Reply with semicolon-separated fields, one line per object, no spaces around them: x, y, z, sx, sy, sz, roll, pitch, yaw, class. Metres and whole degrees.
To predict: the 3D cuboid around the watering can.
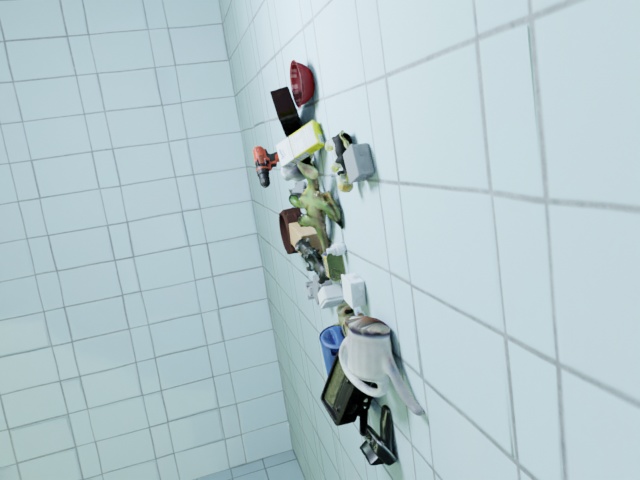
0.164;0.337;1.443;0.104;0.223;0.348;-5;9;-34;watering can

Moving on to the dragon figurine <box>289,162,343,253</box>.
0.005;-0.089;1.778;0.123;0.405;0.244;-29;20;-15;dragon figurine

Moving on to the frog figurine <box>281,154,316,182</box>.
-0.093;-0.263;1.921;0.140;0.122;0.157;-40;2;-36;frog figurine
